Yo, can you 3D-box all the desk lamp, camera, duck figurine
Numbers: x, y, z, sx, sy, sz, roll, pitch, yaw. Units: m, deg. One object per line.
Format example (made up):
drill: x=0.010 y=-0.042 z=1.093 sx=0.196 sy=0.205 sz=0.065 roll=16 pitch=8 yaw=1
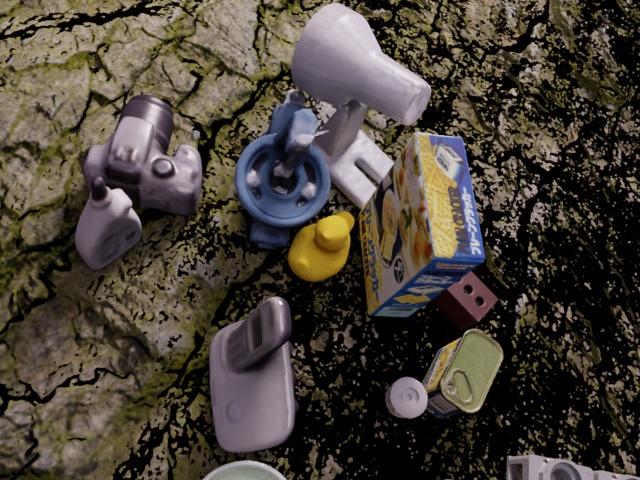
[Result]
desk lamp: x=0.052 y=-0.181 z=0.779 sx=0.203 sy=0.213 sz=0.118 roll=44 pitch=62 yaw=6
camera: x=-0.216 y=-0.119 z=0.737 sx=0.143 sy=0.100 sz=0.137 roll=13 pitch=64 yaw=-10
duck figurine: x=0.007 y=0.003 z=0.756 sx=0.077 sy=0.086 sz=0.105 roll=43 pitch=62 yaw=6

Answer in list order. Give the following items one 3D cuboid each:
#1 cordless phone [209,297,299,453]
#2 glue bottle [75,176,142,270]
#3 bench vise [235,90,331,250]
cordless phone: x=-0.064 y=0.145 z=0.614 sx=0.094 sy=0.185 sz=0.147 roll=-4 pitch=68 yaw=-18
glue bottle: x=-0.242 y=-0.025 z=0.646 sx=0.037 sy=0.173 sz=0.078 roll=46 pitch=63 yaw=8
bench vise: x=-0.049 y=-0.116 z=0.717 sx=0.122 sy=0.219 sz=0.207 roll=-5 pitch=68 yaw=-18
